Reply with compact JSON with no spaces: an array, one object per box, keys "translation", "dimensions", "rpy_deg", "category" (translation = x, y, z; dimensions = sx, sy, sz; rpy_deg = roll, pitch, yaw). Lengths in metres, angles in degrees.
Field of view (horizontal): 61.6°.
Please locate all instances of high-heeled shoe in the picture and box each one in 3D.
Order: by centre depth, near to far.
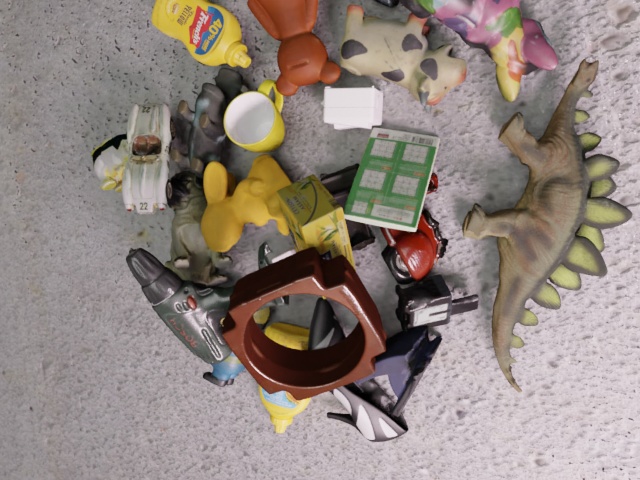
[{"translation":[0.064,0.215,0.881],"dimensions":[0.145,0.086,0.248],"rpy_deg":[-1,105,25],"category":"high-heeled shoe"}]

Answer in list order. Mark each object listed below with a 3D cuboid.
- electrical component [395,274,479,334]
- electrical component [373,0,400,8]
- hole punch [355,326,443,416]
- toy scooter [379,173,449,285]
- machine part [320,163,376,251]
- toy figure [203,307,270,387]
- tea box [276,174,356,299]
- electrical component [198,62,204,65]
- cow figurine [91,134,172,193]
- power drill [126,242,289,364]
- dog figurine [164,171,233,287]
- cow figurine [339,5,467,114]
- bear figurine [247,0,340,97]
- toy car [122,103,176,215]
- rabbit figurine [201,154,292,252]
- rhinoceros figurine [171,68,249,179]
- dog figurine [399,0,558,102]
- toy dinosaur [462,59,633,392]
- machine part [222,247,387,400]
[{"translation":[0.177,0.093,0.820],"dimensions":[0.119,0.048,0.074],"rpy_deg":[-16,135,-4],"category":"electrical component"},{"translation":[0.115,-0.422,0.803],"dimensions":[0.115,0.058,0.134],"rpy_deg":[32,105,16],"category":"electrical component"},{"translation":[0.124,0.189,0.837],"dimensions":[0.092,0.142,0.115],"rpy_deg":[35,118,17],"category":"hole punch"},{"translation":[0.141,-0.029,0.831],"dimensions":[0.135,0.075,0.183],"rpy_deg":[-29,93,2],"category":"toy scooter"},{"translation":[0.050,-0.051,0.881],"dimensions":[0.084,0.039,0.138],"rpy_deg":[-14,90,16],"category":"machine part"},{"translation":[-0.148,0.174,0.958],"dimensions":[0.089,0.082,0.180],"rpy_deg":[17,97,3],"category":"toy figure"},{"translation":[-0.002,-0.002,0.823],"dimensions":[0.068,0.169,0.098],"rpy_deg":[-28,45,-10],"category":"tea box"},{"translation":[-0.205,-0.360,0.945],"dimensions":[0.063,0.021,0.094],"rpy_deg":[28,106,15],"category":"electrical component"},{"translation":[-0.352,-0.167,1.001],"dimensions":[0.167,0.068,0.098],"rpy_deg":[-32,79,19],"category":"cow figurine"},{"translation":[-0.165,0.078,0.849],"dimensions":[0.207,0.086,0.231],"rpy_deg":[-25,110,1],"category":"power drill"},{"translation":[-0.240,-0.009,0.977],"dimensions":[0.172,0.121,0.191],"rpy_deg":[-44,52,39],"category":"dog figurine"},{"translation":[0.122,-0.268,0.804],"dimensions":[0.195,0.085,0.127],"rpy_deg":[16,96,15],"category":"cow figurine"},{"translation":[-0.032,-0.335,0.848],"dimensions":[0.120,0.132,0.195],"rpy_deg":[-15,106,22],"category":"bear figurine"},{"translation":[-0.289,-0.139,0.906],"dimensions":[0.074,0.056,0.201],"rpy_deg":[-2,72,0],"category":"toy car"},{"translation":[-0.128,-0.059,0.880],"dimensions":[0.173,0.122,0.162],"rpy_deg":[-39,80,0],"category":"rabbit figurine"},{"translation":[-0.178,-0.195,0.905],"dimensions":[0.073,0.112,0.190],"rpy_deg":[25,102,32],"category":"rhinoceros figurine"},{"translation":[0.218,-0.294,0.720],"dimensions":[0.108,0.191,0.219],"rpy_deg":[-41,73,49],"category":"dog figurine"},{"translation":[0.307,-0.012,0.759],"dimensions":[0.199,0.105,0.470],"rpy_deg":[20,107,13],"category":"toy dinosaur"},{"translation":[-0.022,0.123,0.778],"dimensions":[0.201,0.087,0.201],"rpy_deg":[-25,115,14],"category":"machine part"}]
